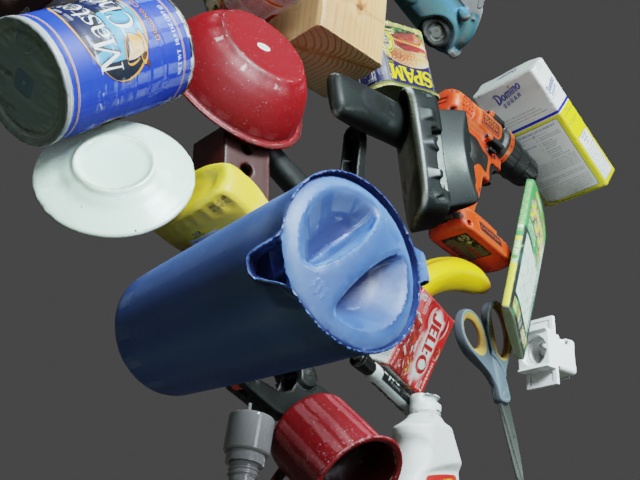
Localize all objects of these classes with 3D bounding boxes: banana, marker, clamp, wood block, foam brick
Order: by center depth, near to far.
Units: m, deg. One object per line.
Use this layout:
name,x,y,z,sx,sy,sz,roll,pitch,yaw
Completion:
clamp,-0.016,0.133,0.968,0.171,0.039,0.120,-7,74,-47
foam brick,-0.082,-0.056,0.971,0.052,0.051,0.078,16,63,-39
marker,0.062,0.138,1.029,0.121,0.020,0.020,47,44,-44
clamp,0.027,-0.020,1.072,0.164,0.036,0.210,-28,95,-49
wood block,0.011,-0.270,1.121,0.090,0.090,0.206,26,56,-35
banana,0.119,0.054,1.135,0.197,0.037,0.069,-25,118,-44

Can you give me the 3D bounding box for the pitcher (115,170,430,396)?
pitcher,-0.043,0.047,0.827,0.149,0.243,0.144,46,47,-20

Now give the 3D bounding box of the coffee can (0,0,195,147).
coffee can,-0.187,-0.144,0.869,0.140,0.103,0.103,-29,95,-46

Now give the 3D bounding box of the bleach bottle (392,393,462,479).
bleach bottle,0.086,0.264,0.986,0.102,0.068,0.251,26,58,-38

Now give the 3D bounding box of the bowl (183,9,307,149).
bowl,-0.067,-0.161,0.986,0.162,0.055,0.162,30,33,-22

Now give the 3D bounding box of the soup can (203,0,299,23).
soup can,-0.057,-0.249,1.037,0.068,0.102,0.068,20,60,-38

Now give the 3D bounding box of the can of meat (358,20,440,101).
can of meat,0.078,-0.190,1.178,0.101,0.058,0.084,5,67,-43

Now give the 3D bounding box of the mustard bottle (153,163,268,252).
mustard bottle,-0.049,0.014,0.929,0.191,0.096,0.058,41,41,-32

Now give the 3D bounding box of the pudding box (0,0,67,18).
pudding box,-0.230,-0.232,0.855,0.039,0.114,0.090,-36,99,-49

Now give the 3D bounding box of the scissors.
scissors,0.185,0.159,1.166,0.096,0.016,0.202,19,61,-36

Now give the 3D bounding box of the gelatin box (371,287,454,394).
gelatin box,0.092,0.099,1.061,0.073,0.030,0.089,46,64,-43

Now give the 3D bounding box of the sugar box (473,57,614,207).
sugar box,0.276,-0.131,1.317,0.176,0.094,0.048,55,43,-13

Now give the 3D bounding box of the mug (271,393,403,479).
mug,0.002,0.194,0.918,0.117,0.082,0.093,-45,134,-6

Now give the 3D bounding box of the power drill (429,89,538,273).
power drill,0.189,-0.059,1.232,0.184,0.057,0.187,32,52,-34
